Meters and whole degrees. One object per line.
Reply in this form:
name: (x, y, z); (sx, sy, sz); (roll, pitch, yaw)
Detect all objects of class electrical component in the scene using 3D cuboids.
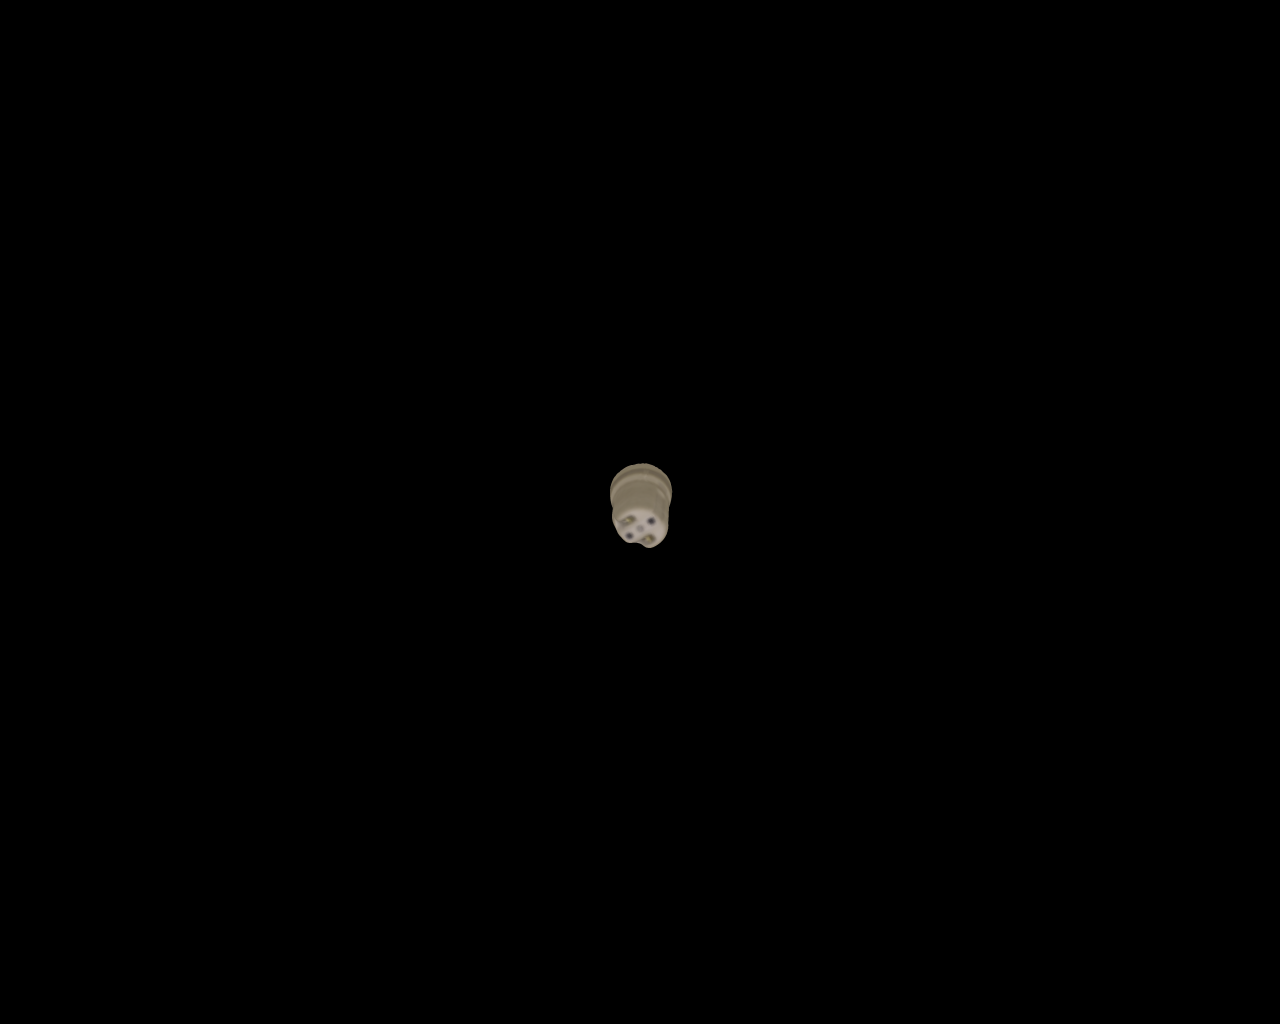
electrical component: (0.001, -0.003, 0.650); (0.040, 0.040, 0.046); (0, 34, 0)
